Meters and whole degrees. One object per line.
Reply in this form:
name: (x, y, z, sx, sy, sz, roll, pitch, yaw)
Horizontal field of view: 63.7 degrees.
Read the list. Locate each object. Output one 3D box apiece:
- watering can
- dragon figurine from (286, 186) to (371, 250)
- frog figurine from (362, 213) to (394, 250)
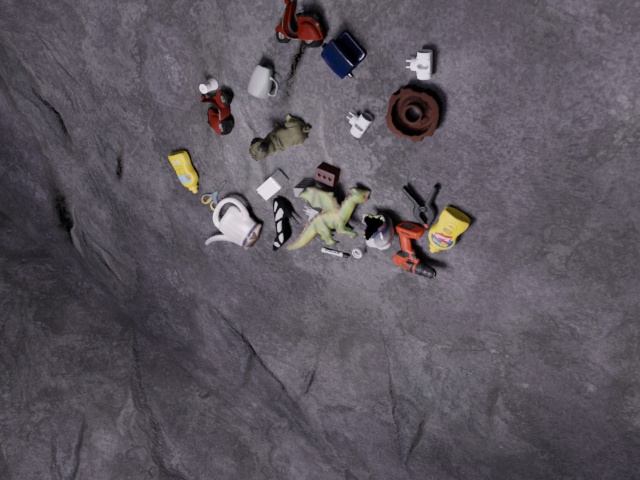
watering can: (-0.379, -0.040, 2.245, 0.225, 0.340, 0.106, 37, 42, 4)
dragon figurine: (0.006, -0.097, 1.923, 0.408, 0.239, 0.125, -16, 23, 21)
frog figurine: (0.218, -0.021, 1.871, 0.122, 0.140, 0.156, -30, -36, 7)
